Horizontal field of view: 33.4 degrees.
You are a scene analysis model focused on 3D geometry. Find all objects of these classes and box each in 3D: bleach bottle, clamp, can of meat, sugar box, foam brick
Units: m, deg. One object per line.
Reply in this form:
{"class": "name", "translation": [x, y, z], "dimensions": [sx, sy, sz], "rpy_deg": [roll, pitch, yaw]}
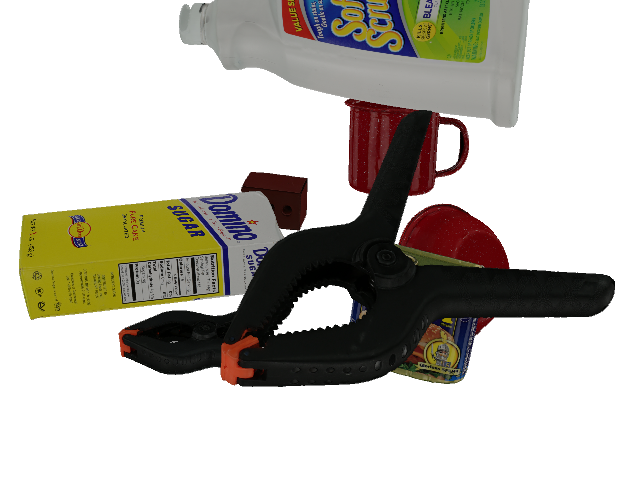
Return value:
{"class": "bleach bottle", "translation": [0.020, -0.142, 0.769], "dimensions": [0.251, 0.102, 0.068], "rpy_deg": [6, -26, 11]}
{"class": "clamp", "translation": [0.031, 0.011, 0.576], "dimensions": [0.209, 0.165, 0.036], "rpy_deg": [-22, -34, -22]}
{"class": "can of meat", "translation": [0.073, 0.057, 0.826], "dimensions": [0.102, 0.084, 0.057], "rpy_deg": [14, 25, 14]}
{"class": "sugar box", "translation": [-0.117, 0.007, 0.744], "dimensions": [0.176, 0.048, 0.093], "rpy_deg": [-9, 27, -10]}
{"class": "foam brick", "translation": [-0.058, -0.050, 1.347], "dimensions": [0.078, 0.053, 0.051], "rpy_deg": [6, 28, 9]}
{"class": "clamp", "translation": [-0.102, 0.091, 1.022], "dimensions": [0.171, 0.039, 0.120], "rpy_deg": [6, 27, 3]}

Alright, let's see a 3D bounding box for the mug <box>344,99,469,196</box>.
{"class": "mug", "translation": [0.080, -0.088, 0.994], "dimensions": [0.117, 0.081, 0.093], "rpy_deg": [2, 15, 2]}

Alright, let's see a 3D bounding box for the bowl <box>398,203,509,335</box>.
{"class": "bowl", "translation": [0.159, 0.037, 1.184], "dimensions": [0.161, 0.162, 0.055], "rpy_deg": [0, -5, -38]}
